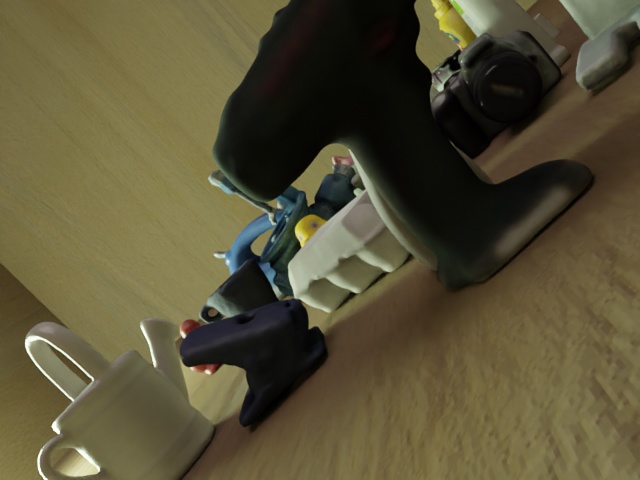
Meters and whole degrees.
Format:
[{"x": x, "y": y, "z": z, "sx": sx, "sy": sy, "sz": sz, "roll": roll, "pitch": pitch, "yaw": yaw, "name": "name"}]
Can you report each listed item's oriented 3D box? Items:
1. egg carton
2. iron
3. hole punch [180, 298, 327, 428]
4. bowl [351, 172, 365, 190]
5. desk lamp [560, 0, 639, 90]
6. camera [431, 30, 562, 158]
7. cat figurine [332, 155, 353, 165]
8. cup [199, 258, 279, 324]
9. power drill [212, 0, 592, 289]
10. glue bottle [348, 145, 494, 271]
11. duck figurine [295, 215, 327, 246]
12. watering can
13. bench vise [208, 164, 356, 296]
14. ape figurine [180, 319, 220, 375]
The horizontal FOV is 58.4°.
[{"x": 0.035, "y": 0.006, "z": 0.576, "sx": 0.150, "sy": 0.069, "sz": 0.107, "roll": -40, "pitch": 6, "yaw": 41, "name": "egg carton"}, {"x": -0.068, "y": 0.006, "z": 1.006, "sx": 0.258, "sy": 0.141, "sz": 0.119, "roll": -42, "pitch": 5, "yaw": 23, "name": "iron"}, {"x": -0.057, "y": 0.088, "z": 0.502, "sx": 0.101, "sy": 0.091, "sz": 0.108, "roll": -44, "pitch": 5, "yaw": 0, "name": "hole punch"}, {"x": 0.128, "y": -0.116, "z": 0.829, "sx": 0.167, "sy": 0.075, "sz": 0.167, "roll": -44, "pitch": 5, "yaw": 5, "name": "bowl"}, {"x": 0.223, "y": -0.268, "z": 0.513, "sx": 0.117, "sy": 0.213, "sz": 0.203, "roll": -40, "pitch": 6, "yaw": 37, "name": "desk lamp"}, {"x": 0.186, "y": -0.168, "z": 0.638, "sx": 0.143, "sy": 0.101, "sz": 0.137, "roll": -42, "pitch": 5, "yaw": 24, "name": "camera"}, {"x": 0.056, "y": -0.109, "z": 1.108, "sx": 0.128, "sy": 0.118, "sz": 0.067, "roll": -44, "pitch": 5, "yaw": -2, "name": "cat figurine"}, {"x": -0.109, "y": 0.098, "z": 0.831, "sx": 0.118, "sy": 0.095, "sz": 0.091, "roll": -43, "pitch": 5, "yaw": 7, "name": "cup"}, {"x": 0.057, "y": -0.086, "z": 0.350, "sx": 0.229, "sy": 0.208, "sz": 0.075, "roll": -44, "pitch": 5, "yaw": 4, "name": "power drill"}, {"x": 0.051, "y": -0.062, "z": 0.412, "sx": 0.078, "sy": 0.173, "sz": 0.037, "roll": -44, "pitch": 5, "yaw": 2, "name": "glue bottle"}, {"x": 0.007, "y": 0.003, "z": 0.744, "sx": 0.077, "sy": 0.086, "sz": 0.105, "roll": -42, "pitch": 5, "yaw": 20, "name": "duck figurine"}, {"x": -0.202, "y": 0.150, "z": 0.559, "sx": 0.101, "sy": 0.194, "sz": 0.173, "roll": -41, "pitch": 6, "yaw": 27, "name": "watering can"}, {"x": -0.046, "y": -0.053, "z": 0.856, "sx": 0.208, "sy": 0.220, "sz": 0.121, "roll": -48, "pitch": 6, "yaw": -38, "name": "bench vise"}, {"x": -0.195, "y": 0.170, "z": 0.942, "sx": 0.078, "sy": 0.092, "sz": 0.076, "roll": -44, "pitch": 5, "yaw": -6, "name": "ape figurine"}]
